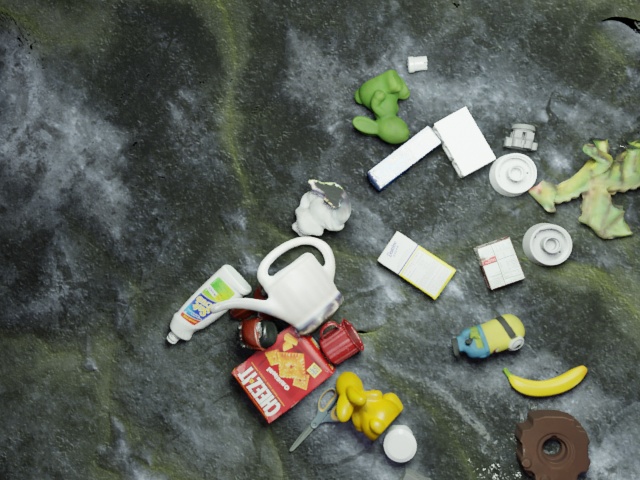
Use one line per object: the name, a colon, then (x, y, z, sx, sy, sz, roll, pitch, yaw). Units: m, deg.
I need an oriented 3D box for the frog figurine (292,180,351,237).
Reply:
frog figurine: (0.004, -0.067, 1.327, 0.138, 0.124, 0.156, 36, 129, 15)

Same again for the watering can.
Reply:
watering can: (-0.081, 0.139, 1.271, 0.352, 0.102, 0.224, -37, 90, -28)

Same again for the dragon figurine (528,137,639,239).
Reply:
dragon figurine: (0.728, -0.122, 1.252, 0.410, 0.124, 0.240, 7, 106, 9)
